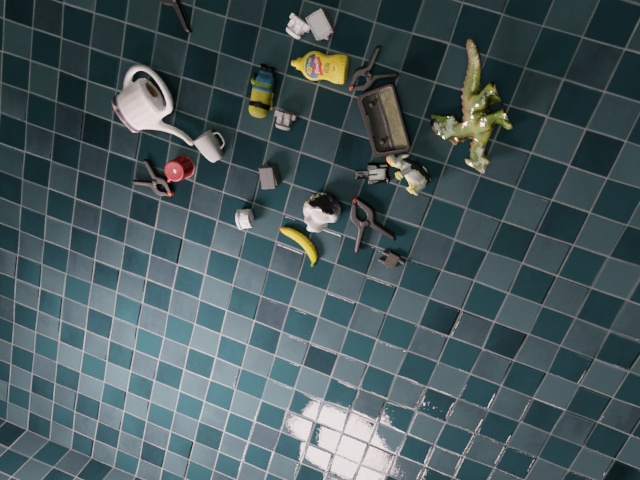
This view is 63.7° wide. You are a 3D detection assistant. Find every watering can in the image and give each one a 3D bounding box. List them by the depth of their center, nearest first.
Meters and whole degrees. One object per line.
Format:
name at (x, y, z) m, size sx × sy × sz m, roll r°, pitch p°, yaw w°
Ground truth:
watering can at (-0.626, -0.466, 1.900) m, size 0.222 × 0.105 × 0.345 m, roll -25°, pitch 100°, yaw 21°

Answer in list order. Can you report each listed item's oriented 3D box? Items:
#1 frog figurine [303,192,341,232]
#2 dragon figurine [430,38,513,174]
frog figurine at (0.006, -0.095, 1.892) m, size 0.137 × 0.125 × 0.156 m, roll 7°, pitch 147°, yaw 3°
dragon figurine at (0.469, -0.409, 1.661) m, size 0.240 × 0.124 × 0.407 m, roll -23°, pitch 101°, yaw 28°
